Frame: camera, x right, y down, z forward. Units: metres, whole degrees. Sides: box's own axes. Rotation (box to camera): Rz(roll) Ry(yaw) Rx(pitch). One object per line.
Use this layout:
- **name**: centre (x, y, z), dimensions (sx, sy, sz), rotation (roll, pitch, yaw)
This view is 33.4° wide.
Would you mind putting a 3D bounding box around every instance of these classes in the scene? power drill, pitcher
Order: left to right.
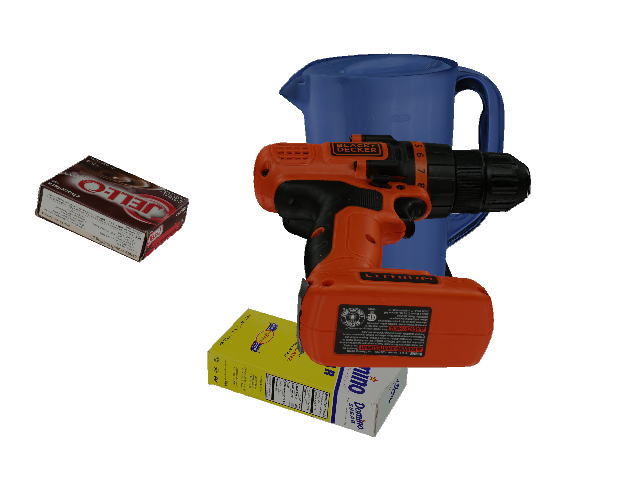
- **pitcher**: centre (0.063, -0.039, 0.924), dimensions (0.149, 0.243, 0.144), rotation (14, 24, 41)
- **power drill**: centre (0.052, -0.001, 0.650), dimensions (0.184, 0.057, 0.187), rotation (-1, 33, -3)

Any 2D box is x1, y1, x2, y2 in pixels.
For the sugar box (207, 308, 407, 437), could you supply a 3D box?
- **sugar box**: centre (-0.012, 0.124, 1.031), dimensions (0.176, 0.048, 0.093), rotation (12, 30, 19)

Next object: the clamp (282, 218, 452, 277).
- **clamp**: centre (0.068, 0.011, 1.207), dimensions (0.164, 0.036, 0.210), rotation (-17, 50, -36)

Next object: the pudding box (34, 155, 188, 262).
- **pudding box**: centre (-0.192, -0.031, 0.988), dimensions (0.113, 0.039, 0.090), rotation (22, 25, 9)
